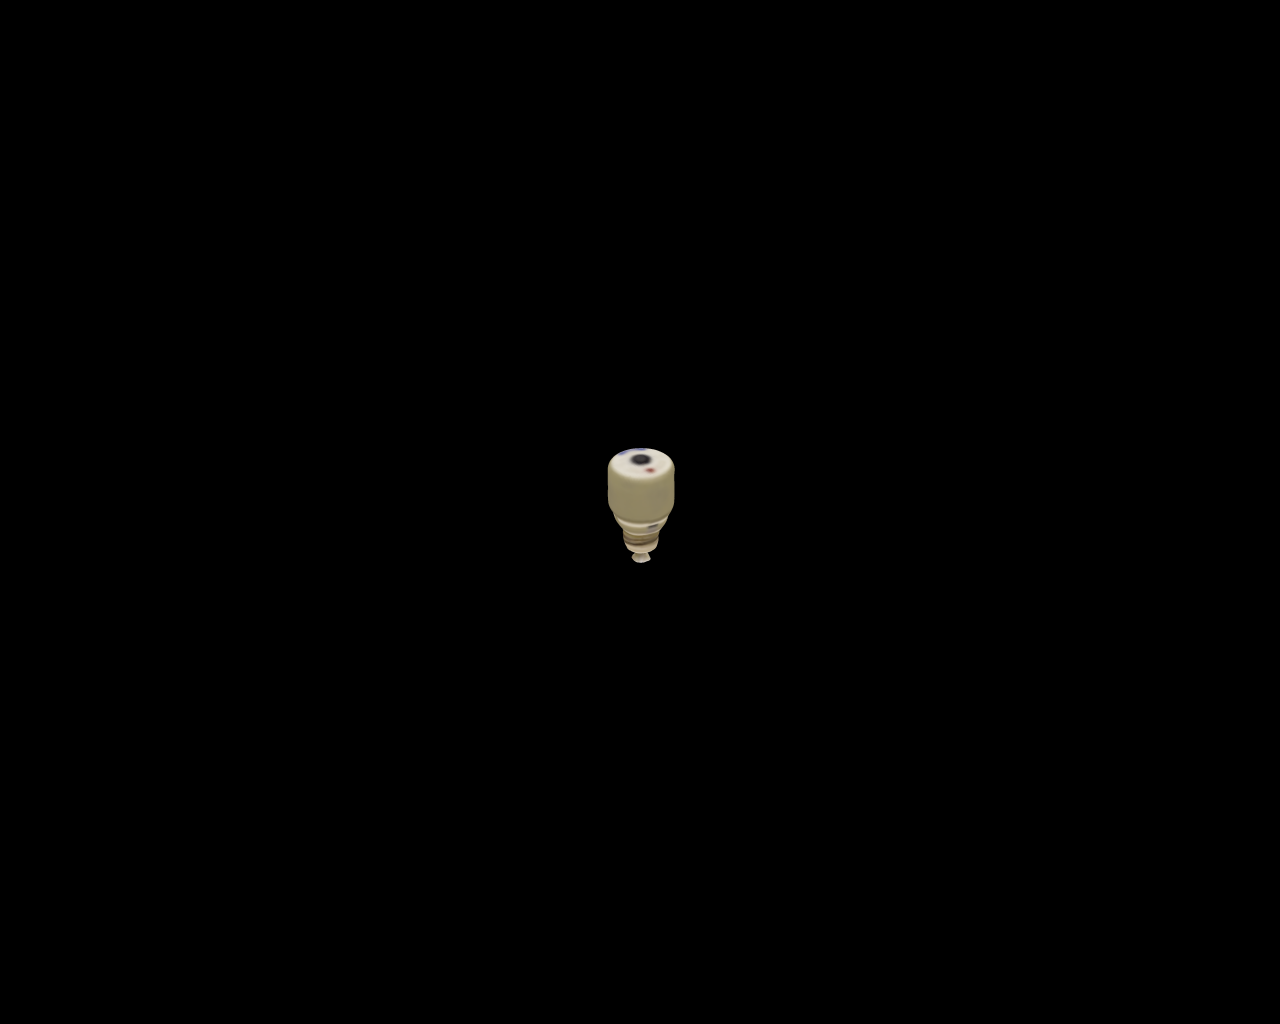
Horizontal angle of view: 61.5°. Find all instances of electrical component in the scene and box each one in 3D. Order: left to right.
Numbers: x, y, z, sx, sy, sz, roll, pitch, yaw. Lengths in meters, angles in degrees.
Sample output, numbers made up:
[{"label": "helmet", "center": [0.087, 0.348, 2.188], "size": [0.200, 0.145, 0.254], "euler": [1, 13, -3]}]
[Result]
[{"label": "electrical component", "center": [0.001, -0.003, 0.650], "size": [0.040, 0.078, 0.040], "euler": [0, 34, 0]}]
